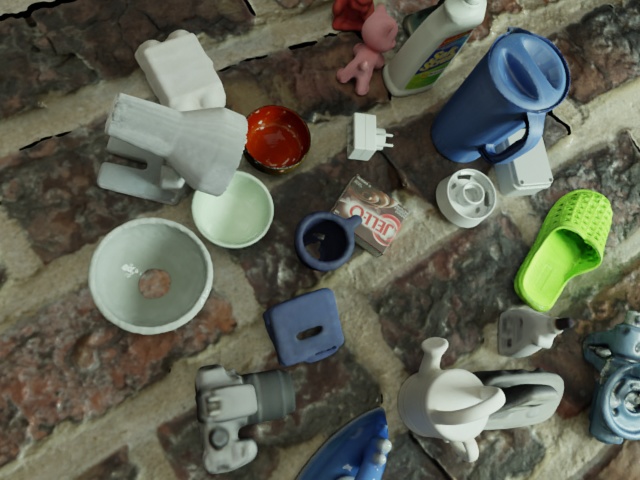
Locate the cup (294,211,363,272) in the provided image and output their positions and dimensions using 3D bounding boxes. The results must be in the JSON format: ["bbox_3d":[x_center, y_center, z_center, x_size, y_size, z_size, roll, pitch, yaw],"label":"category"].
[{"bbox_3d":[0.008,0.003,0.888,0.118,0.095,0.091,-34,85,-19],"label":"cup"}]

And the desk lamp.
[{"bbox_3d":[-0.213,-0.124,0.804,0.203,0.213,0.118,12,73,-10],"label":"desk lamp"}]

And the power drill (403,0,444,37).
[{"bbox_3d":[0.226,-0.429,0.996,0.230,0.208,0.075,-28,83,-19],"label":"power drill"}]

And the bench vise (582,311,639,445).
[{"bbox_3d":[0.492,0.212,0.887,0.122,0.219,0.207,-4,77,-14],"label":"bench vise"}]

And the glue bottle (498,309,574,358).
[{"bbox_3d":[0.336,0.140,0.892,0.037,0.173,0.078,11,73,-10],"label":"glue bottle"}]

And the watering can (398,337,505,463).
[{"bbox_3d":[0.186,0.229,0.820,0.101,0.194,0.173,-40,88,-20],"label":"watering can"}]

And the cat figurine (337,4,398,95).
[{"bbox_3d":[0.091,-0.333,0.985,0.067,0.117,0.128,28,71,-5],"label":"cat figurine"}]

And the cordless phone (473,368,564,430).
[{"bbox_3d":[0.317,0.237,0.855,0.148,0.185,0.094,-4,76,-14],"label":"cordless phone"}]

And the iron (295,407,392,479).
[{"bbox_3d":[0.039,0.342,0.782,0.118,0.141,0.258,35,70,-3],"label":"iron"}]

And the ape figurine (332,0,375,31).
[{"bbox_3d":[0.067,-0.415,1.014,0.078,0.092,0.076,40,70,-1],"label":"ape figurine"}]

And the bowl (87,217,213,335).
[{"bbox_3d":[-0.241,0.056,0.824,0.168,0.074,0.167,4,75,-13],"label":"bowl"}]

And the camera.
[{"bbox_3d":[-0.101,0.239,0.796,0.137,0.100,0.143,-7,77,-15],"label":"camera"}]

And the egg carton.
[{"bbox_3d":[-0.220,-0.260,0.915,0.107,0.069,0.150,-28,84,-19],"label":"egg carton"}]

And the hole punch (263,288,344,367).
[{"bbox_3d":[-0.020,0.131,0.850,0.109,0.091,0.101,-18,80,-17],"label":"hole punch"}]
